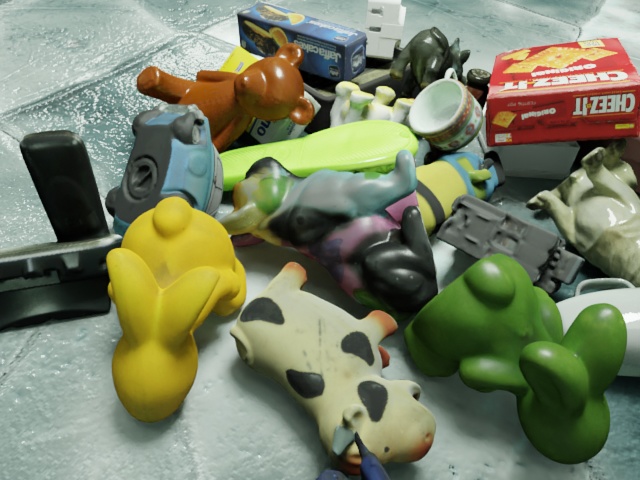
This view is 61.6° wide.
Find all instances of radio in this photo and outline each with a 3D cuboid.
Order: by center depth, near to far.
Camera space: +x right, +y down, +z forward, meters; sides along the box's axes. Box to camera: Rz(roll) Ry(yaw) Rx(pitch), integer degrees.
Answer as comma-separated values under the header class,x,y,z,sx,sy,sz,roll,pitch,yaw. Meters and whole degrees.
class,x,y,z,sx,sy,sz,roll,pitch,yaw
radio,0.048,-0.246,0.847,0.229,0.073,0.131,-30,53,-33

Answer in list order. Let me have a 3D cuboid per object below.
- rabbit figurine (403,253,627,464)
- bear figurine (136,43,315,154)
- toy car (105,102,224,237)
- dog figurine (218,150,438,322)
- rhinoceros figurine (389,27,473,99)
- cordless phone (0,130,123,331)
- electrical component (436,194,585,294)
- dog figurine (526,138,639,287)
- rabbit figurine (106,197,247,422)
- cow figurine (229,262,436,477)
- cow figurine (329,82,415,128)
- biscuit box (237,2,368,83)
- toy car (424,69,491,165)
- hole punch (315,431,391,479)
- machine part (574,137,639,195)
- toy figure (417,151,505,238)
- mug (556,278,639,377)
class,x,y,z,sx,sy,sz,roll,pitch,yaw
rabbit figurine,0.176,0.095,0.438,0.121,0.159,0.170,-29,72,-22
bear figurine,-0.115,-0.176,0.680,0.196,0.120,0.132,-9,-1,33
toy car,-0.160,-0.065,0.600,0.109,0.103,0.161,9,84,30
dog figurine,-0.001,-0.002,0.547,0.219,0.108,0.191,-11,78,11
rhinoceros figurine,0.174,-0.255,0.805,0.073,0.112,0.190,27,9,25
cordless phone,-0.259,-0.012,0.476,0.147,0.184,0.089,-8,48,-15
electrical component,0.203,0.005,0.562,0.134,0.058,0.115,29,12,24
dog figurine,0.353,-0.006,0.618,0.172,0.121,0.190,-23,71,-43
rabbit figurine,-0.123,0.061,0.455,0.122,0.162,0.173,13,59,-10
cow figurine,0.007,0.110,0.443,0.195,0.085,0.127,30,47,27
cow figurine,0.088,-0.162,0.758,0.167,0.098,0.068,-1,33,-36
biscuit box,-0.028,-0.293,0.794,0.203,0.062,0.059,26,48,25
toy car,0.196,-0.175,0.775,0.053,0.089,0.202,25,47,20
hole punch,0.023,0.207,0.323,0.092,0.115,0.142,-18,46,-12
machine part,0.468,-0.155,0.783,0.201,0.087,0.202,-29,54,-32
toy figure,0.148,-0.056,0.645,0.180,0.082,0.089,-16,44,-25
mug,0.274,0.077,0.512,0.107,0.080,0.110,-3,46,4
